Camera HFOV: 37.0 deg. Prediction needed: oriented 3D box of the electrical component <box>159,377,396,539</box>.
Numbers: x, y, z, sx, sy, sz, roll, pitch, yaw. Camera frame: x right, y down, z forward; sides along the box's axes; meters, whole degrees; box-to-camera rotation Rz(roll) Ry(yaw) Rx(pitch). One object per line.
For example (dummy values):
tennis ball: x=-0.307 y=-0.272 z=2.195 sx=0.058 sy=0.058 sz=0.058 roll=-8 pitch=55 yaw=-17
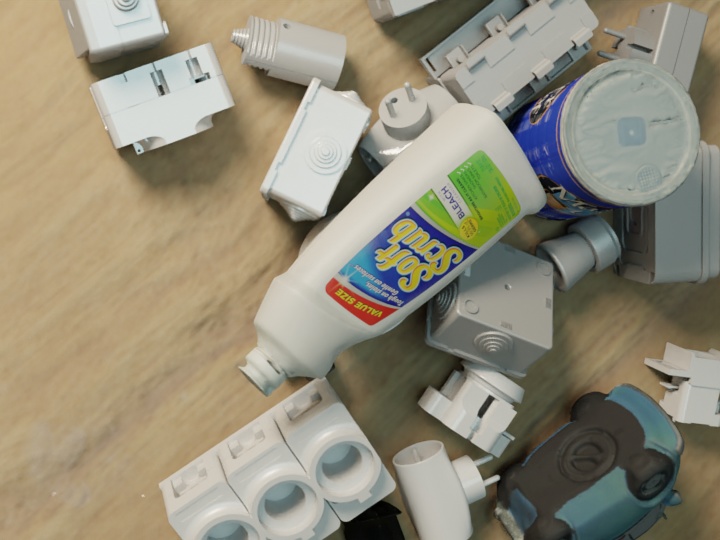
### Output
electrical component: x=-0.061 y=0.163 z=0.805 sx=0.150 sy=0.061 sz=0.089 roll=-34 pitch=113 yaw=-4

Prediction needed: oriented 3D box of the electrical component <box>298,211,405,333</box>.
electrical component: x=0.000 y=0.000 z=0.816 sx=0.099 sy=0.064 sz=0.099 roll=-2 pitch=97 yaw=-15

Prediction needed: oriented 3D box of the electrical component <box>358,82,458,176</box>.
electrical component: x=0.037 y=-0.110 z=0.811 sx=0.077 sy=0.044 sz=0.079 roll=-40 pitch=148 yaw=-8

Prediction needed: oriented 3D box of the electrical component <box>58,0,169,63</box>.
electrical component: x=-0.171 y=-0.179 z=0.734 sx=0.061 sy=0.096 sz=0.061 roll=-18 pitch=101 yaw=-12

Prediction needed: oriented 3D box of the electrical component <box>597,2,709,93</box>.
electrical component: x=0.227 y=-0.174 z=0.867 sx=0.076 sy=0.047 sz=0.083 roll=14 pitch=92 yaw=-16

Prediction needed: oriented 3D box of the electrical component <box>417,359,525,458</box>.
electrical component: x=0.094 y=0.105 z=0.857 sx=0.078 sy=0.058 sz=0.057 roll=34 pitch=89 yaw=-16

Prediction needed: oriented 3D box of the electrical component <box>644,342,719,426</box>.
electrical component: x=0.286 y=0.099 z=0.916 sx=0.081 sy=0.042 sz=0.063 roll=9 pitch=95 yaw=-15

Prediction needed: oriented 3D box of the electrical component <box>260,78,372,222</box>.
electrical component: x=-0.032 y=-0.084 z=0.782 sx=0.048 sy=0.100 sz=0.099 roll=26 pitch=89 yaw=-4

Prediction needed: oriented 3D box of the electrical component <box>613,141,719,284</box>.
electrical component: x=0.248 y=-0.047 z=0.871 sx=0.057 sy=0.078 sz=0.113 roll=-3 pitch=97 yaw=-12

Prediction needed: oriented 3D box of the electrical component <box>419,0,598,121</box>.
electrical component: x=0.119 y=-0.168 z=0.830 sx=0.121 sy=0.063 sz=0.078 roll=-39 pitch=104 yaw=-8

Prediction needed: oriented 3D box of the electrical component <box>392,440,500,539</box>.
electrical component: x=0.075 y=0.174 z=0.866 sx=0.079 sy=0.043 sz=0.077 roll=-22 pitch=101 yaw=-12

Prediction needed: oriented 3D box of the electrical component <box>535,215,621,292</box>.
electrical component: x=0.177 y=-0.014 z=0.873 sx=0.055 sy=0.045 sz=0.045 roll=-30 pitch=103 yaw=-11

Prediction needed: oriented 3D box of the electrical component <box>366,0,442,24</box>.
electrical component: x=0.069 y=-0.254 z=0.808 sx=0.150 sy=0.062 sz=0.089 roll=-24 pitch=102 yaw=-12

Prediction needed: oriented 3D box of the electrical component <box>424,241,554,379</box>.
electrical component: x=0.102 y=0.024 z=0.832 sx=0.100 sy=0.048 sz=0.099 roll=21 pitch=51 yaw=-16

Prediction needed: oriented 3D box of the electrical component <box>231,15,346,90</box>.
electrical component: x=-0.055 y=-0.162 z=0.794 sx=0.081 sy=0.043 sz=0.043 roll=12 pitch=93 yaw=-16

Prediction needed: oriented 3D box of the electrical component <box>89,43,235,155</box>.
electrical component: x=-0.141 y=-0.120 z=0.772 sx=0.089 sy=0.050 sz=0.055 roll=-22 pitch=101 yaw=-12
